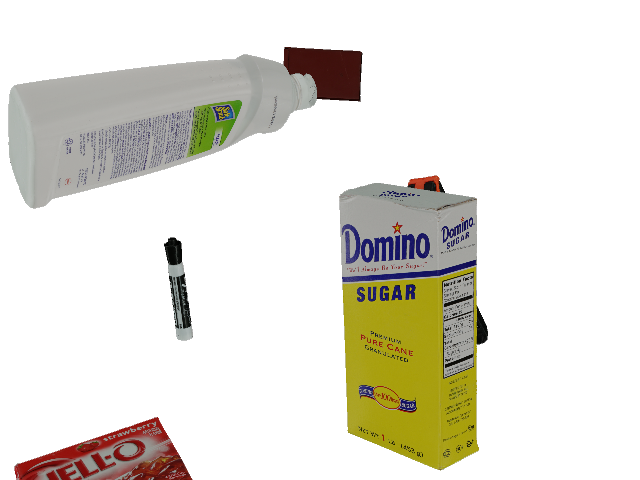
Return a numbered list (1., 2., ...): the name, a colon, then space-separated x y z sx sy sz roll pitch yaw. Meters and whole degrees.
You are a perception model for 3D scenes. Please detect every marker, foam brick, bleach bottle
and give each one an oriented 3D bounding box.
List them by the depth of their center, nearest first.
1. bleach bottle: -0.122 -0.098 0.871 0.250 0.068 0.103 -13 -31 -25
2. foam brick: 0.001 -0.171 1.100 0.078 0.051 0.053 2 11 -5
3. marker: -0.158 0.054 1.185 0.020 0.121 0.020 -4 22 1

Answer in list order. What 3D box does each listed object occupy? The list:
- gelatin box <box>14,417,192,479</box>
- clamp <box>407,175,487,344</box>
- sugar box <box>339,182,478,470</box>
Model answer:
1. gelatin box: -0.121 0.142 0.602 0.089 0.030 0.073 -16 28 -20
2. clamp: 0.100 0.033 0.925 0.039 0.171 0.120 -12 14 26
3. sugar box: 0.058 0.054 0.714 0.048 0.176 0.094 -17 19 -39
